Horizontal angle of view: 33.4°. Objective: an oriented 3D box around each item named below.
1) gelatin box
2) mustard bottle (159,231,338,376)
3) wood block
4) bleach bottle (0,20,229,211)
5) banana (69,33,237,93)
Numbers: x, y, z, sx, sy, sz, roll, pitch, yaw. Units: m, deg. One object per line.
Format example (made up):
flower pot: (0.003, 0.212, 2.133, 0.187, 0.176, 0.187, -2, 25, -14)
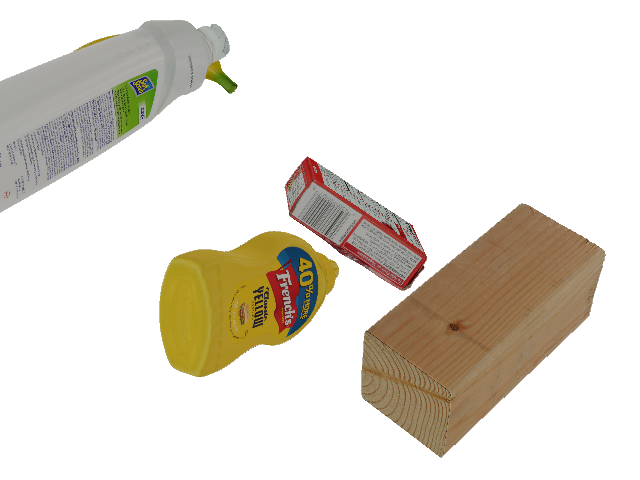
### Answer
gelatin box: (0.021, -0.011, 0.673, 0.089, 0.030, 0.073, 34, 11, -12)
mustard bottle: (-0.048, 0.043, 0.891, 0.058, 0.096, 0.191, 11, 17, 36)
wood block: (0.137, 0.069, 0.894, 0.091, 0.090, 0.205, 35, 55, 30)
bleach bottle: (-0.183, -0.107, 0.853, 0.250, 0.068, 0.103, -31, -25, -26)
banana: (-0.178, -0.177, 1.055, 0.197, 0.070, 0.037, -7, -39, -30)
